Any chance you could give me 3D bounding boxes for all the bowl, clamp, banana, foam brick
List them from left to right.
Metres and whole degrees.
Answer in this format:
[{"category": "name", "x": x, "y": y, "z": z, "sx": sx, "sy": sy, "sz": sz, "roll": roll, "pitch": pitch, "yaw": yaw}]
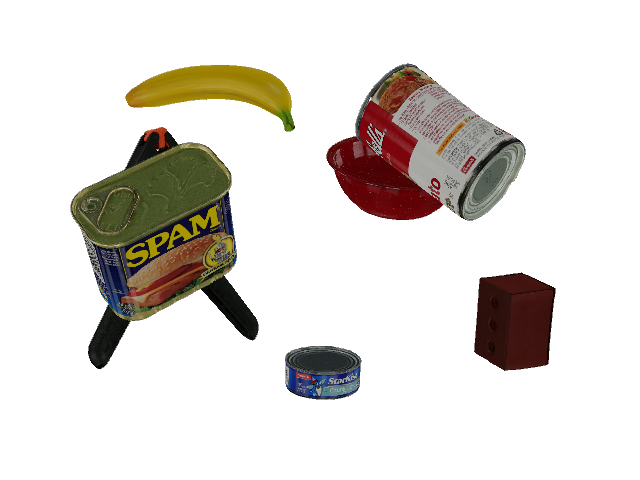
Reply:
[{"category": "clamp", "x": -0.129, "y": 0.006, "z": 0.956, "sx": 0.164, "sy": 0.210, "sz": 0.036, "roll": 1, "pitch": -1, "yaw": -34}, {"category": "banana", "x": -0.112, "y": -0.162, "z": 1.151, "sx": 0.198, "sy": 0.037, "sz": 0.069, "roll": 9, "pitch": 46, "yaw": 18}, {"category": "bowl", "x": 0.085, "y": -0.066, "z": 1.189, "sx": 0.162, "sy": 0.055, "sz": 0.162, "roll": 3, "pitch": 26, "yaw": -2}, {"category": "foam brick", "x": 0.181, "y": 0.075, "z": 0.998, "sx": 0.051, "sy": 0.078, "sz": 0.053, "roll": -7, "pitch": 18, "yaw": -26}]

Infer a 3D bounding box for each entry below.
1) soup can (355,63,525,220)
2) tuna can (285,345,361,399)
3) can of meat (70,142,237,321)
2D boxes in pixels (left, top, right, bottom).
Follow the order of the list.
[{"category": "soup can", "x": 0.084, "y": -0.069, "z": 0.749, "sx": 0.102, "sy": 0.068, "sz": 0.068, "roll": 40, "pitch": 20, "yaw": 26}, {"category": "tuna can", "x": 0.003, "y": 0.148, "z": 1.199, "sx": 0.086, "sy": 0.034, "sz": 0.086, "roll": 1, "pitch": 14, "yaw": -1}, {"category": "can of meat", "x": -0.106, "y": -0.004, "z": 0.711, "sx": 0.102, "sy": 0.084, "sz": 0.057, "roll": -28, "pitch": 54, "yaw": -20}]
